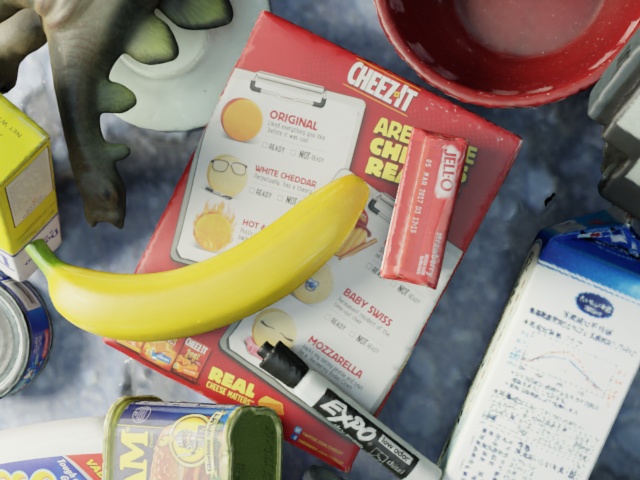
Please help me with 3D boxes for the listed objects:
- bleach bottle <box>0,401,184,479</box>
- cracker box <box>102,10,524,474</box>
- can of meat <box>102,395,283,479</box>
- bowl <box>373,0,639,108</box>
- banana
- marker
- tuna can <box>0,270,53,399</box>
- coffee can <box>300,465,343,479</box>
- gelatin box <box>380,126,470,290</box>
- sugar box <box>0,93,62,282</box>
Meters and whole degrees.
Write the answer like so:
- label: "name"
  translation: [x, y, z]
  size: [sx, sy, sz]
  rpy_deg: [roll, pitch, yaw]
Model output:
- label: "bleach bottle"
  translation: [-0.161, 0.151, 0.665]
  size: [0.251, 0.068, 0.102]
  rpy_deg: [-18, 90, 6]
- label: "cracker box"
  translation: [-0.004, 0.001, 0.625]
  size: [0.164, 0.072, 0.214]
  rpy_deg: [27, 97, 4]
- label: "can of meat"
  translation: [-0.069, 0.137, 0.582]
  size: [0.084, 0.057, 0.102]
  rpy_deg: [-3, 82, 30]
- label: "bowl"
  translation: [0.113, -0.150, 0.596]
  size: [0.162, 0.055, 0.162]
  rpy_deg: [0, 89, 18]
- label: "banana"
  translation: [-0.065, 0.016, 0.577]
  size: [0.198, 0.037, 0.069]
  rpy_deg: [-11, 93, 8]
- label: "marker"
  translation: [0.015, 0.096, 0.584]
  size: [0.121, 0.020, 0.020]
  rpy_deg: [39, 98, -2]
- label: "tuna can"
  translation: [-0.217, 0.061, 0.679]
  size: [0.086, 0.033, 0.086]
  rpy_deg: [1, 94, 8]
- label: "coffee can"
  translation: [-0.016, 0.217, 0.619]
  size: [0.103, 0.103, 0.140]
  rpy_deg: [43, 92, 3]
- label: "gelatin box"
  translation: [0.053, -0.017, 0.535]
  size: [0.030, 0.089, 0.073]
  rpy_deg: [13, 95, 3]
- label: "sugar box"
  translation: [-0.195, -0.039, 0.598]
  size: [0.093, 0.176, 0.048]
  rpy_deg: [39, 67, 3]
